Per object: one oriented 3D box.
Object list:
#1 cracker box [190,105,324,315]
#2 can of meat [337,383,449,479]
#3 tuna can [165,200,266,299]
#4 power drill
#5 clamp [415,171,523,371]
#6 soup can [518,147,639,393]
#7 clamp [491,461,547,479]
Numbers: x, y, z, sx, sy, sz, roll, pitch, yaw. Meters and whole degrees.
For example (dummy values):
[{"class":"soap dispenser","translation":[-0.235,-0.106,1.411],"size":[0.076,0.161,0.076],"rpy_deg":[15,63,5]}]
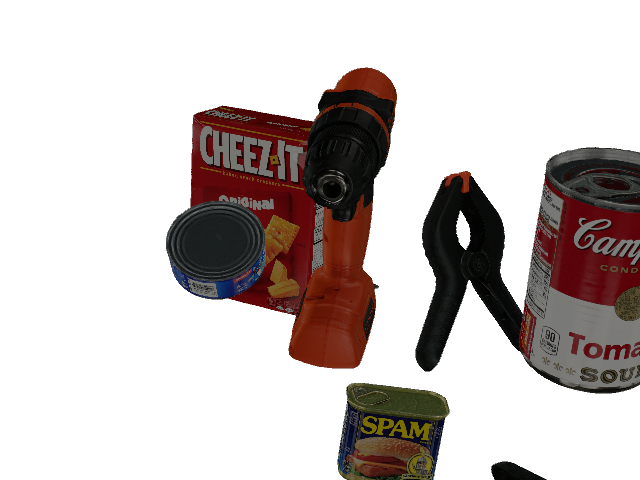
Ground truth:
[{"class":"cracker box","translation":[-0.066,-0.033,1.216],"size":[0.164,0.214,0.072],"rpy_deg":[13,22,26]},{"class":"can of meat","translation":[0.070,0.195,1.063],"size":[0.102,0.084,0.057],"rpy_deg":[7,17,-4]},{"class":"tuna can","translation":[-0.090,0.009,0.931],"size":[0.086,0.086,0.034],"rpy_deg":[0,-36,2]},{"class":"power drill","translation":[0.016,-0.009,0.730],"size":[0.057,0.188,0.184],"rpy_deg":[11,27,7]},{"class":"clamp","translation":[0.119,0.030,0.917],"size":[0.120,0.171,0.039],"rpy_deg":[-16,1,-34]},{"class":"soup can","translation":[0.136,0.014,0.520],"size":[0.068,0.102,0.068],"rpy_deg":[3,27,-2]},{"class":"clamp","translation":[0.218,0.241,0.832],"size":[0.210,0.036,0.164],"rpy_deg":[0,33,26]}]
